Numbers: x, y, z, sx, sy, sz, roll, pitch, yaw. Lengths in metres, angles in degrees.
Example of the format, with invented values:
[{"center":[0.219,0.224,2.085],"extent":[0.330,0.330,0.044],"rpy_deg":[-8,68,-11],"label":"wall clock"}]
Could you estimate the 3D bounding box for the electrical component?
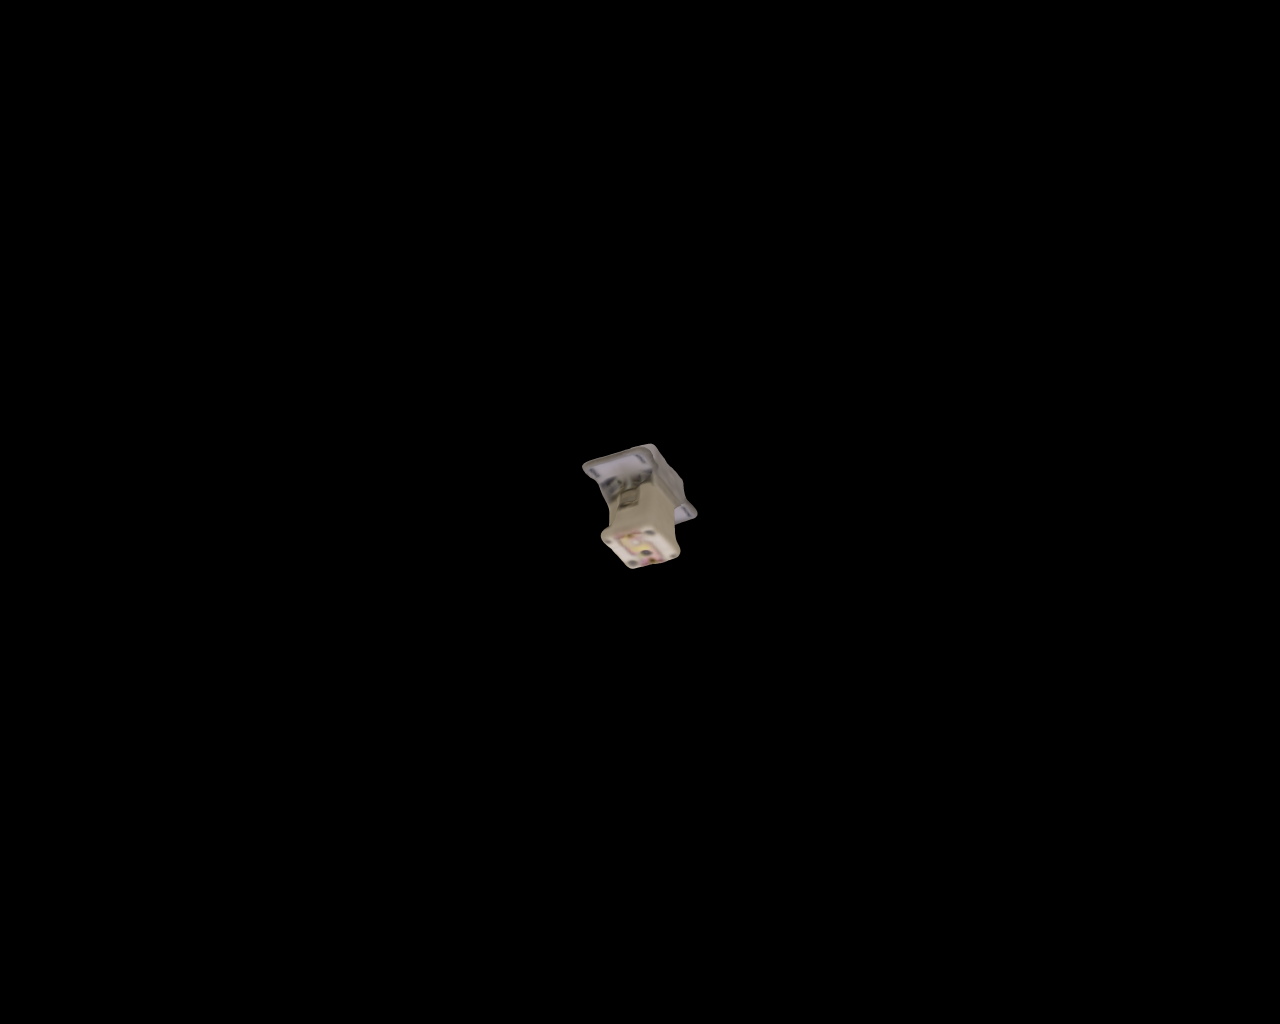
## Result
[{"center":[0.001,-0.003,0.650],"extent":[0.042,0.064,0.081],"rpy_deg":[-16,-37,22],"label":"electrical component"}]
